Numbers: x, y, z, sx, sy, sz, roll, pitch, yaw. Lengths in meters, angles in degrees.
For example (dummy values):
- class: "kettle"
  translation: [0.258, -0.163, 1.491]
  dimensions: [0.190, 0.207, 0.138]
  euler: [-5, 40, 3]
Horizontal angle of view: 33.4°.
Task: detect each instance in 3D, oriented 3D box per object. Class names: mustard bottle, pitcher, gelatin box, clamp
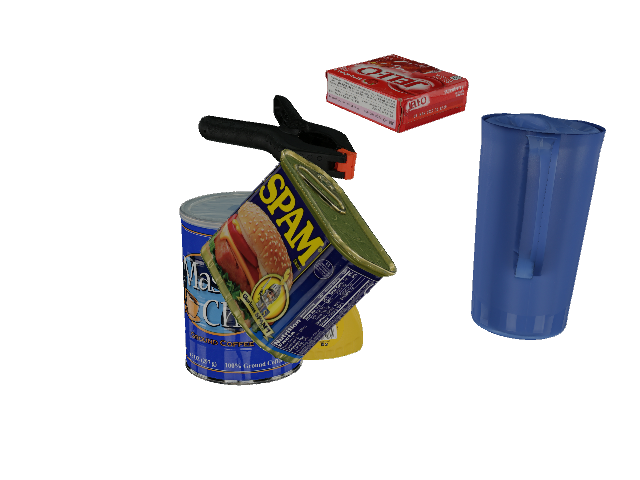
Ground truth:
- class: "mustard bottle"
  translation: [-0.003, 0.042, 1.231]
  dimensions: [0.096, 0.192, 0.058]
  euler: [-5, 22, -2]
- class: "pitcher"
  translation: [0.231, -0.015, 1.179]
  dimensions: [0.149, 0.243, 0.145]
  euler: [-6, 18, -34]
- class: "gelatin box"
  translation: [0.059, -0.118, 0.838]
  dimensions: [0.073, 0.030, 0.089]
  euler: [-20, 33, -34]
- class: "clamp"
  translation: [-0.039, -0.102, 1.078]
  dimensions: [0.120, 0.039, 0.172]
  euler: [-23, 36, -31]

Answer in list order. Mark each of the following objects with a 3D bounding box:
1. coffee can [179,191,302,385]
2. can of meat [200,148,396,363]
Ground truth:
- class: "coffee can"
  translation: [-0.066, 0.038, 0.906]
  dimensions: [0.103, 0.140, 0.103]
  euler: [0, 16, 0]
- class: "can of meat"
  translation: [-0.017, 0.010, 0.640]
  dimensions: [0.057, 0.084, 0.102]
  euler: [26, 24, -46]
